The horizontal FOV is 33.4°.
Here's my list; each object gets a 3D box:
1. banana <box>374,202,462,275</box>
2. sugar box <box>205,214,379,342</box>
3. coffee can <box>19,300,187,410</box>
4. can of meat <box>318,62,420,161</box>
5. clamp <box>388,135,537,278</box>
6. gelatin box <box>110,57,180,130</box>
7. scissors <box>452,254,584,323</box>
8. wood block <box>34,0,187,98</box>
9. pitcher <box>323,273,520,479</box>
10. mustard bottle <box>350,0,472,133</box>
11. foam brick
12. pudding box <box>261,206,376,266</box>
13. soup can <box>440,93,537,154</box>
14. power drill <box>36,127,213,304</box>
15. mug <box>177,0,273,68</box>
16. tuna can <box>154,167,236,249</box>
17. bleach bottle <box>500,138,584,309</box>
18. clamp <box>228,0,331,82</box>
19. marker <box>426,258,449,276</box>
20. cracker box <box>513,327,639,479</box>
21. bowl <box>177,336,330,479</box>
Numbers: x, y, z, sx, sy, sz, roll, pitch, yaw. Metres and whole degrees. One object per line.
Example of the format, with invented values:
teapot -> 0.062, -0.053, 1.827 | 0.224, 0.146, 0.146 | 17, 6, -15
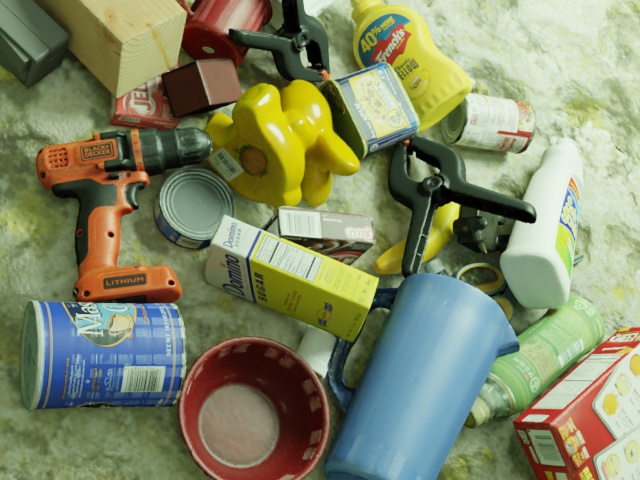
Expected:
banana -> 0.131, -0.023, 1.280 | 0.070, 0.037, 0.197 | 22, 57, 11
sugar box -> -0.032, 0.042, 1.121 | 0.176, 0.093, 0.048 | 20, 60, 1
coffee can -> -0.210, 0.111, 1.027 | 0.140, 0.103, 0.103 | 3, 67, -23
can of meat -> 0.059, -0.153, 1.265 | 0.083, 0.058, 0.102 | -24, 85, -23
clamp -> 0.130, -0.048, 1.246 | 0.164, 0.036, 0.210 | -31, 49, -6
gelatin box -> -0.196, -0.168, 1.197 | 0.073, 0.030, 0.089 | 7, 65, -21
scissors -> 0.252, 0.064, 1.305 | 0.201, 0.016, 0.096 | -1, 70, -24
wood block -> -0.249, -0.268, 1.158 | 0.090, 0.091, 0.206 | -36, 74, -31
pitcher -> 0.090, 0.162, 1.136 | 0.145, 0.149, 0.242 | 41, 60, -21
mustard bottle -> 0.096, -0.232, 1.318 | 0.192, 0.096, 0.058 | 56, 24, 15
foam brick -> -0.131, -0.170, 1.191 | 0.078, 0.053, 0.051 | -25, 98, -61
pudding box -> -0.008, 0.001, 1.173 | 0.113, 0.090, 0.039 | 7, 64, -21
soup can -> 0.212, -0.148, 1.349 | 0.102, 0.069, 0.068 | 6, 66, -21
power drill -> -0.192, -0.025, 1.099 | 0.184, 0.057, 0.187 | -10, 70, -4
mug -> -0.120, -0.258, 1.230 | 0.117, 0.093, 0.081 | 45, 58, -35
tuna can -> -0.137, -0.034, 1.163 | 0.086, 0.034, 0.086 | 9, 65, -20
bleach bottle -> 0.283, -0.039, 1.312 | 0.102, 0.068, 0.250 | 59, 38, -37
clamp -> -0.041, -0.231, 1.235 | 0.120, 0.171, 0.039 | -47, 48, -14
marker -> 0.162, 0.078, 1.257 | 0.020, 0.020, 0.121 | -23, 79, -30
cracker box -> 0.334, 0.221, 1.221 | 0.213, 0.072, 0.164 | -33, 103, -32
bowl -> -0.073, 0.182, 1.086 | 0.162, 0.055, 0.162 | 9, 65, -20
